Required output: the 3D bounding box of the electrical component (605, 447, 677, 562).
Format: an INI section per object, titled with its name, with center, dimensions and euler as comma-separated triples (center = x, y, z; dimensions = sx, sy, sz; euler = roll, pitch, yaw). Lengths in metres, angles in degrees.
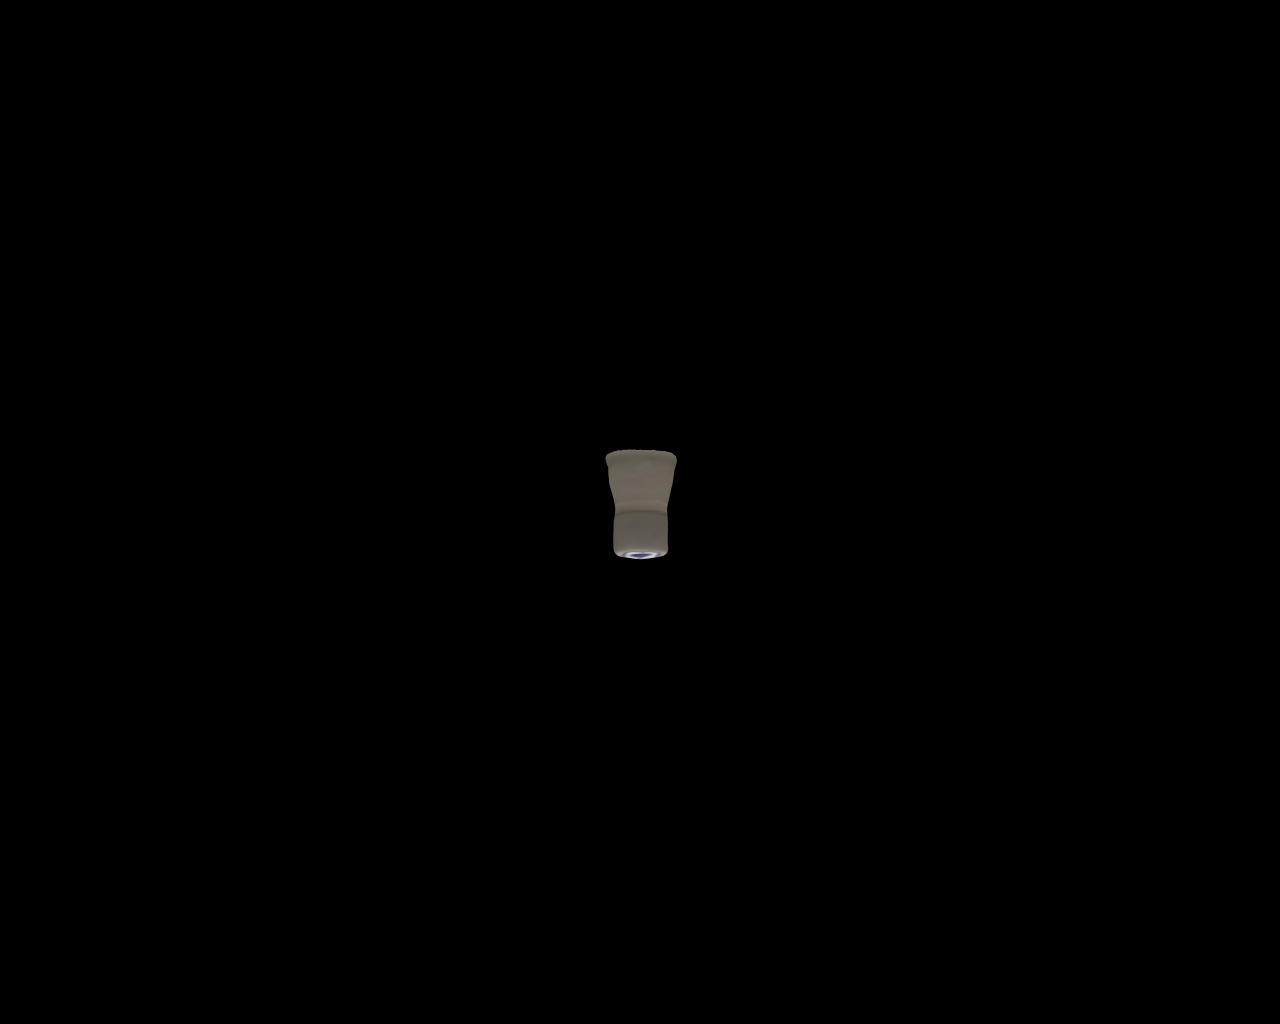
[electrical component]
center = 0.001, -0.003, 0.650
dimensions = 0.044, 0.065, 0.044
euler = 0, -11, 0
